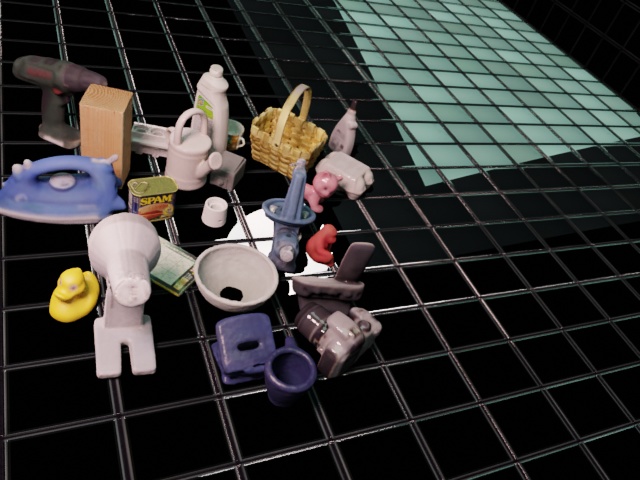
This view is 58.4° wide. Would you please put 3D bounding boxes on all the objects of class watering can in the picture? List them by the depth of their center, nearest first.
[{"bbox_3d":[-0.297,-0.217,1.338,0.172,0.194,0.101,24,41,5],"label":"watering can"}]

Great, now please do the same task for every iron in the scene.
[{"bbox_3d":[-0.536,-0.118,1.176,0.259,0.141,0.118,-4,46,-25],"label":"iron"}]

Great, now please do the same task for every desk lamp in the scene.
[{"bbox_3d":[-0.327,0.090,0.975,0.118,0.213,0.203,-2,45,-23],"label":"desk lamp"}]

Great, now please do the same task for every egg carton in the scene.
[{"bbox_3d":[0.066,-0.175,1.531,0.150,0.069,0.107,31,42,13],"label":"egg carton"}]

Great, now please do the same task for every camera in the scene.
[{"bbox_3d":[0.030,0.171,1.115,0.136,0.101,0.143,39,44,21],"label":"camera"}]

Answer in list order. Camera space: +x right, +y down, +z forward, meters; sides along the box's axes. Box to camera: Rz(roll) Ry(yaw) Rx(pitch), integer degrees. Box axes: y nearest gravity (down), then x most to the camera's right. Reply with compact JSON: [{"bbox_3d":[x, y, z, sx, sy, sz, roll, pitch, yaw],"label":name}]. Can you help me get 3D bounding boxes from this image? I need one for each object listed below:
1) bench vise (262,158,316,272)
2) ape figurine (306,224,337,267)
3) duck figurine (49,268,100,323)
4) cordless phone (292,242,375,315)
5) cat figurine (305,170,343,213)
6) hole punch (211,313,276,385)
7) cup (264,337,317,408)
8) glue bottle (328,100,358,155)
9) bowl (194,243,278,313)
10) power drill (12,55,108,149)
[{"bbox_3d":[-0.052,-0.050,1.233,0.122,0.220,0.207,-3,45,-24],"label":"bench vise"},{"bbox_3d":[0.012,0.005,1.296,0.076,0.092,0.078,25,41,6],"label":"ape figurine"},{"bbox_3d":[-0.442,0.086,1.032,0.077,0.086,0.105,23,41,4],"label":"duck figurine"},{"bbox_3d":[0.028,0.063,1.167,0.148,0.185,0.094,3,43,-18],"label":"cordless phone"},{"bbox_3d":[-0.011,-0.135,1.420,0.128,0.118,0.067,12,41,-9],"label":"cat figurine"},{"bbox_3d":[-0.131,0.195,1.032,0.109,0.091,0.101,-7,47,-27],"label":"hole punch"},{"bbox_3d":[-0.060,0.239,1.009,0.092,0.095,0.117,8,42,-13],"label":"cup"},{"bbox_3d":[0.076,-0.317,1.611,0.037,0.173,0.078,-18,53,-35],"label":"glue bottle"},{"bbox_3d":[-0.170,0.088,1.146,0.167,0.075,0.167,11,41,-10],"label":"bowl"},{"bbox_3d":[-0.594,-0.323,1.326,0.229,0.208,0.076,23,41,4],"label":"power drill"}]
